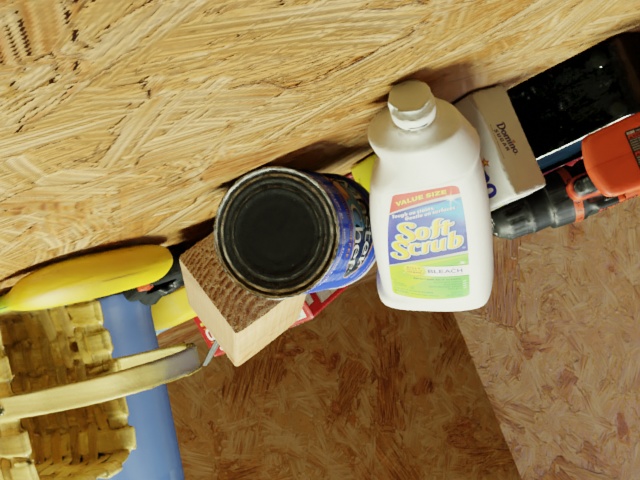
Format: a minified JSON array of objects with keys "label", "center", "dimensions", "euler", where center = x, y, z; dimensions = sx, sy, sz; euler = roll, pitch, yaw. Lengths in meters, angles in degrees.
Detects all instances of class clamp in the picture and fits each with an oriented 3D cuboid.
[{"label":"clamp","center":[-0.146,0.031,1.085],"dimensions":[0.120,0.039,0.171],"euler":[-33,177,0]}]

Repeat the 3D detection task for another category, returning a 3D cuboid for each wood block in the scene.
[{"label":"wood block","center":[-0.074,0.050,1.052],"dimensions":[0.090,0.091,0.206],"euler":[-37,171,-12]}]

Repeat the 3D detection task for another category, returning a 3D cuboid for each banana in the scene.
[{"label":"banana","center":[-0.186,0.027,0.906],"dimensions":[0.070,0.037,0.197],"euler":[-2,-172,41]}]

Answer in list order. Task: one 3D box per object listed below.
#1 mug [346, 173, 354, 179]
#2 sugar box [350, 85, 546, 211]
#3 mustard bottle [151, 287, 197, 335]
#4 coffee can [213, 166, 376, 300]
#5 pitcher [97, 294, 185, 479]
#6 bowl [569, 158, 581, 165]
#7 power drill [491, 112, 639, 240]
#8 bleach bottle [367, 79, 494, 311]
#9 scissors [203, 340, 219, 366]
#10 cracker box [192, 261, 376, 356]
[{"label":"mug","center":[0.067,-0.031,1.064],"dimensions":[0.117,0.081,0.093],"euler":[-21,175,-2]},{"label":"sugar box","center":[0.105,-0.055,0.922],"dimensions":[0.048,0.093,0.177],"euler":[-19,173,-35]},{"label":"mustard bottle","center":[-0.182,0.079,1.290],"dimensions":[0.192,0.058,0.096],"euler":[-26,-174,35]},{"label":"coffee can","center":[-0.014,-0.006,0.874],"dimensions":[0.103,0.103,0.140],"euler":[-23,174,16]},{"label":"pitcher","center":[-0.228,0.183,1.165],"dimensions":[0.148,0.243,0.145],"euler":[-9,170,-39]},{"label":"bowl","center":[0.318,-0.129,1.242],"dimensions":[0.162,0.055,0.162],"euler":[-22,175,-2]},{"label":"power drill","center":[0.237,-0.056,0.902],"dimensions":[0.184,0.057,0.187],"euler":[-23,175,-3]},{"label":"bleach bottle","center":[0.076,-0.031,0.810],"dimensions":[0.103,0.068,0.251],"euler":[2,149,15]},{"label":"scissors","center":[-0.080,0.057,1.239],"dimensions":[0.096,0.016,0.202],"euler":[-39,160,-52]},{"label":"cracker box","center":[-0.040,0.055,1.367],"dimensions":[0.164,0.072,0.213],"euler":[-24,-172,33]}]
